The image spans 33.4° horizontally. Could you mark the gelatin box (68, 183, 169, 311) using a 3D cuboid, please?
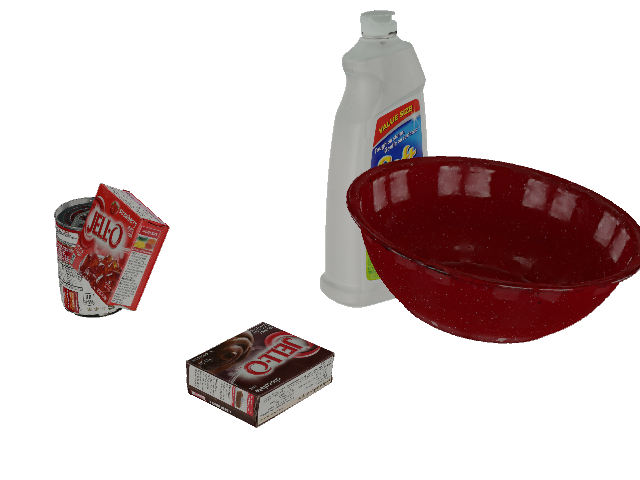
[{"bbox_3d":[-0.161,0.004,0.841,0.030,0.073,0.089,17,12,-38],"label":"gelatin box"}]

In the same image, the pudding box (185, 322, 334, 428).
[{"bbox_3d":[-0.055,0.122,0.993,0.090,0.039,0.113,19,30,34],"label":"pudding box"}]

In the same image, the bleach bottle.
[{"bbox_3d":[0.047,-0.073,0.941,0.102,0.251,0.068,-15,24,-30],"label":"bleach bottle"}]

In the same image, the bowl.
[{"bbox_3d":[0.091,0.009,0.580,0.162,0.055,0.162,6,26,-3],"label":"bowl"}]

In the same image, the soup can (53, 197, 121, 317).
[{"bbox_3d":[-0.227,0.017,1.062,0.068,0.102,0.068,2,28,-1],"label":"soup can"}]
